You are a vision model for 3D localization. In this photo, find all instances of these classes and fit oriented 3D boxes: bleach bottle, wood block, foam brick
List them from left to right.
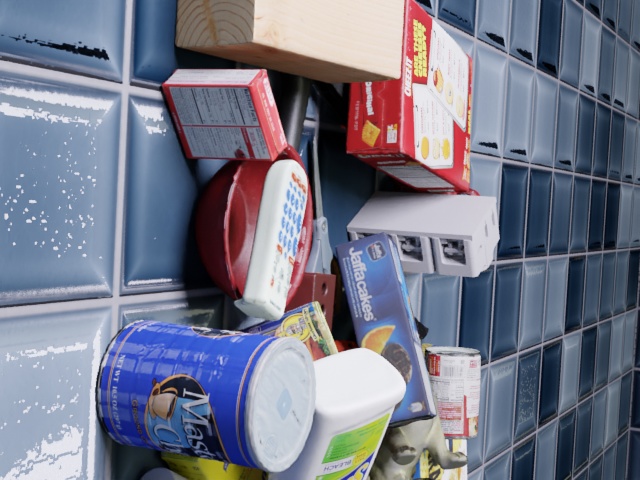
[{"bbox_3d":[-0.020,-0.197,0.937,0.205,0.090,0.091,2,92,-51],"label":"wood block"},{"bbox_3d":[-0.019,0.069,1.065,0.052,0.051,0.078,6,88,-64],"label":"foam brick"},{"bbox_3d":[-0.001,0.219,0.950,0.102,0.068,0.251,-14,130,-36],"label":"bleach bottle"}]

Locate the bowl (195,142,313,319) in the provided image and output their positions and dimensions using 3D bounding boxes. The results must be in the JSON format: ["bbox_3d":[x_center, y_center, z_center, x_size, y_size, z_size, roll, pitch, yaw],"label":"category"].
[{"bbox_3d":[-0.065,-0.012,0.956,0.161,0.055,0.162,-16,108,-62],"label":"bowl"}]

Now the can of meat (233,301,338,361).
[{"bbox_3d":[-0.024,0.116,0.981,0.057,0.084,0.102,69,0,-82],"label":"can of meat"}]

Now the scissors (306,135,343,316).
[{"bbox_3d":[-0.007,0.001,1.119,0.096,0.016,0.202,-51,137,-50],"label":"scissors"}]

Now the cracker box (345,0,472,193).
[{"bbox_3d":[0.101,-0.150,1.163,0.213,0.072,0.164,18,73,-62],"label":"cracker box"}]

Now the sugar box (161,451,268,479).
[{"bbox_3d":[-0.080,0.210,0.971,0.093,0.048,0.176,-64,145,-36],"label":"sugar box"}]

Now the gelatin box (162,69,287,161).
[{"bbox_3d":[-0.078,-0.103,0.879,0.030,0.089,0.073,-58,142,-44],"label":"gelatin box"}]

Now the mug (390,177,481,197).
[{"bbox_3d":[0.143,-0.043,1.309,0.093,0.117,0.081,-44,137,-55],"label":"mug"}]

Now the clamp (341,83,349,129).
[{"bbox_3d":[0.048,-0.209,1.176,0.120,0.039,0.171,-11,107,-57],"label":"clamp"}]

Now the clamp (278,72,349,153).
[{"bbox_3d":[-0.018,-0.169,1.047,0.164,0.036,0.210,-47,132,-46],"label":"clamp"}]

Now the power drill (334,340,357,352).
[{"bbox_3d":[0.007,0.193,1.093,0.187,0.057,0.184,32,57,-77],"label":"power drill"}]

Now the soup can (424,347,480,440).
[{"bbox_3d":[0.156,0.182,1.273,0.068,0.069,0.102,0,92,-63],"label":"soup can"}]

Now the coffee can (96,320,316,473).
[{"bbox_3d":[-0.088,0.120,0.835,0.102,0.140,0.103,-16,108,-62],"label":"coffee can"}]
